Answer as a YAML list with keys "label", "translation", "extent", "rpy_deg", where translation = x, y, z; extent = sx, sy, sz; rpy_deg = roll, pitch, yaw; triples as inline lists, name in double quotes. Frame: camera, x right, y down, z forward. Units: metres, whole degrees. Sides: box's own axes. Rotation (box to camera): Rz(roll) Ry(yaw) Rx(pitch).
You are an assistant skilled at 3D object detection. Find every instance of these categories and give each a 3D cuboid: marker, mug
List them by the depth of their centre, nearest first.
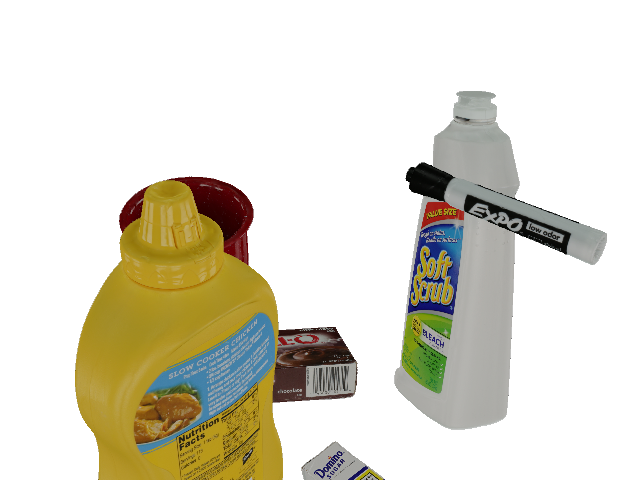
- label: "marker"
  translation: [0.101, -0.017, 0.600]
  extent: [0.121, 0.020, 0.020]
  rpy_deg: [25, 12, 28]
- label: "mug"
  translation: [-0.101, 0.019, 0.758]
  extent: [0.093, 0.081, 0.117]
  rpy_deg: [28, 46, 31]

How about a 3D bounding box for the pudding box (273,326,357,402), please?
- label: "pudding box"
  translation: [-0.031, 0.112, 0.972]
  extent: [0.113, 0.039, 0.090]
  rpy_deg: [-1, 17, -12]

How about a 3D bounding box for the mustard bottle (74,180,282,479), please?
- label: "mustard bottle"
  translation: [-0.059, 0.061, 0.461]
  extent: [0.058, 0.192, 0.096]
  rpy_deg: [28, 42, 35]

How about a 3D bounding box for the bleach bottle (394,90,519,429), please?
- label: "bleach bottle"
  translation: [0.106, 0.011, 0.813]
  extent: [0.068, 0.251, 0.103]
  rpy_deg: [-7, 20, -23]

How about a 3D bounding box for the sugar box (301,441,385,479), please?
- label: "sugar box"
  translation: [0.060, 0.239, 0.828]
  extent: [0.048, 0.093, 0.176]
  rpy_deg: [-34, 39, -27]
